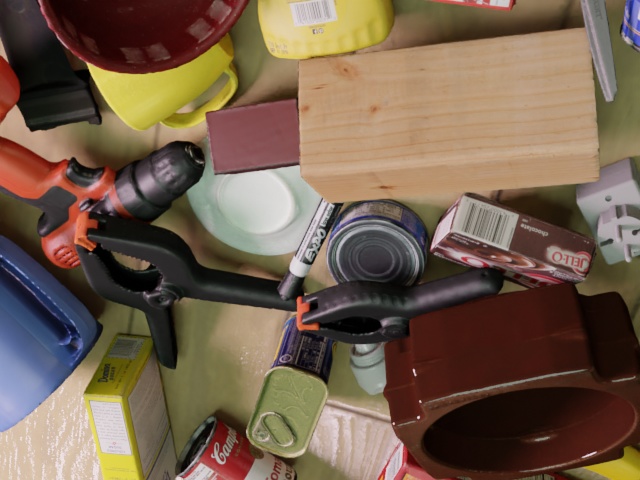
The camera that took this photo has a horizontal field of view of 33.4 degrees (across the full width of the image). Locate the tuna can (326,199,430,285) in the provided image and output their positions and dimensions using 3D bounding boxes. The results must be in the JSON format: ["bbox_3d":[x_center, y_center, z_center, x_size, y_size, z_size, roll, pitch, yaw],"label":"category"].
[{"bbox_3d":[0.048,0.010,0.901,0.086,0.033,0.086,6,123,8],"label":"tuna can"}]

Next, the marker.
[{"bbox_3d":[-0.006,0.001,0.899,0.020,0.020,0.121,24,114,-4],"label":"marker"}]

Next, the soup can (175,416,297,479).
[{"bbox_3d":[-0.082,0.228,1.048,0.102,0.068,0.069,36,122,-12],"label":"soup can"}]

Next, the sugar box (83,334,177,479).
[{"bbox_3d":[-0.179,0.188,1.028,0.048,0.093,0.176,5,122,10],"label":"sugar box"}]

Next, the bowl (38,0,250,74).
[{"bbox_3d":[-0.121,-0.196,0.720,0.161,0.055,0.162,-19,131,-23],"label":"bowl"}]

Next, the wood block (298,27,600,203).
[{"bbox_3d":[0.095,-0.086,0.776,0.206,0.090,0.090,-4,78,14],"label":"wood block"}]

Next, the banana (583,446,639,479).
[{"bbox_3d":[0.233,0.198,0.981,0.197,0.037,0.070,22,123,-3],"label":"banana"}]

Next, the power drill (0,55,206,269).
[{"bbox_3d":[-0.211,-0.065,0.869,0.185,0.057,0.187,-32,126,29],"label":"power drill"}]

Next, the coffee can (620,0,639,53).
[{"bbox_3d":[0.258,-0.193,0.685,0.103,0.102,0.140,8,123,7],"label":"coffee can"}]

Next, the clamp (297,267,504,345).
[{"bbox_3d":[0.069,0.066,0.891,0.171,0.039,0.120,-3,140,11],"label":"clamp"}]

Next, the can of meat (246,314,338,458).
[{"bbox_3d":[-0.023,0.130,0.962,0.057,0.084,0.102,18,124,-1],"label":"can of meat"}]

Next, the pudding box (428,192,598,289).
[{"bbox_3d":[0.151,0.006,0.846,0.113,0.039,0.090,22,167,0],"label":"pudding box"}]

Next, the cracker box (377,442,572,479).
[{"bbox_3d":[0.152,0.281,1.032,0.213,0.072,0.164,21,125,-3],"label":"cracker box"}]

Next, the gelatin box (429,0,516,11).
[{"bbox_3d":[0.100,-0.206,0.754,0.089,0.030,0.073,9,122,6],"label":"gelatin box"}]

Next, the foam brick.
[{"bbox_3d":[-0.044,-0.081,0.840,0.078,0.053,0.051,-7,94,15],"label":"foam brick"}]

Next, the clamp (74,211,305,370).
[{"bbox_3d":[-0.139,0.044,0.928,0.165,0.036,0.209,-33,133,29],"label":"clamp"}]

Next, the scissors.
[{"bbox_3d":[0.189,-0.201,0.700,0.096,0.016,0.202,-26,89,11],"label":"scissors"}]

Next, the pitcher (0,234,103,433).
[{"bbox_3d":[-0.314,0.040,0.942,0.149,0.145,0.242,-42,105,0],"label":"pitcher"}]

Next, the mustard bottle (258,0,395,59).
[{"bbox_3d":[-0.012,-0.226,0.747,0.096,0.058,0.191,-3,122,21],"label":"mustard bottle"}]
